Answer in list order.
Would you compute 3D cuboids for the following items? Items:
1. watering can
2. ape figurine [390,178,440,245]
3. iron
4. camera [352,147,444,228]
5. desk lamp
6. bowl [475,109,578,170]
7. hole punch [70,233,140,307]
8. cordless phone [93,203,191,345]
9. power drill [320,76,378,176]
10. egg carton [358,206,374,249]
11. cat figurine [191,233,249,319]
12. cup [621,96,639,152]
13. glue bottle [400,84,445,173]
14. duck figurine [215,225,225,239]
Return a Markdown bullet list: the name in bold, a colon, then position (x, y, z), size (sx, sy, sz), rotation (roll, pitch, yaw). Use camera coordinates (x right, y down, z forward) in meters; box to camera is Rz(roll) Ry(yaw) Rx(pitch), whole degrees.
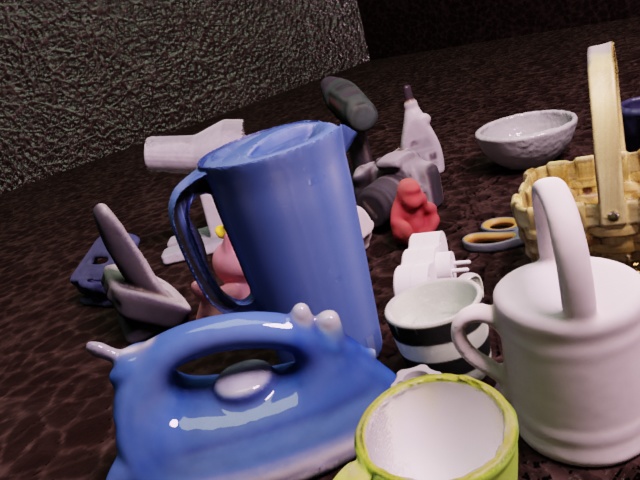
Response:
- **watering can**: position (0.181, 0.047, 0.399), size (0.173, 0.194, 0.100), rotation (-17, 21, -4)
- **ape figurine**: position (0.128, -0.041, 0.803), size (0.078, 0.092, 0.076), rotation (-21, 22, -14)
- **iron**: position (-0.054, 0.114, 0.467), size (0.258, 0.142, 0.118), rotation (-15, 21, 0)
- **camera**: position (0.102, -0.082, 0.913), size (0.142, 0.101, 0.137), rotation (4, 28, 41)
- **desk lamp**: position (-0.201, -0.089, 0.983), size (0.203, 0.214, 0.118), rotation (-15, 21, 1)
- **bowl**: position (0.355, -0.165, 0.984), size (0.167, 0.075, 0.167), rotation (-13, 21, 6)
- **hole punch**: position (-0.335, 0.046, 0.909), size (0.108, 0.091, 0.101), rotation (-1, 25, 33)
- **cordless phone**: position (-0.251, 0.029, 0.761), size (0.094, 0.185, 0.147), rotation (-25, 23, -24)
- **power drill**: position (0.061, -0.210, 1.114), size (0.076, 0.209, 0.229), rotation (-19, 21, -9)
- **egg carton**: position (0.007, 0.003, 0.808), size (0.107, 0.069, 0.151), rotation (-1, 25, 34)
- **cat figurine**: position (-0.112, 0.047, 0.711), size (0.067, 0.118, 0.128), rotation (0, 26, 35)
- **cup**: position (0.483, -0.155, 0.839), size (0.091, 0.095, 0.118), rotation (-3, 24, 29)
- **glue bottle**: position (0.178, -0.201, 1.058), size (0.078, 0.173, 0.037), rotation (-14, 21, 4)
- **duck figurine**: position (-0.117, -0.004, 0.889), size (0.104, 0.086, 0.078), rotation (-5, 23, 26)
